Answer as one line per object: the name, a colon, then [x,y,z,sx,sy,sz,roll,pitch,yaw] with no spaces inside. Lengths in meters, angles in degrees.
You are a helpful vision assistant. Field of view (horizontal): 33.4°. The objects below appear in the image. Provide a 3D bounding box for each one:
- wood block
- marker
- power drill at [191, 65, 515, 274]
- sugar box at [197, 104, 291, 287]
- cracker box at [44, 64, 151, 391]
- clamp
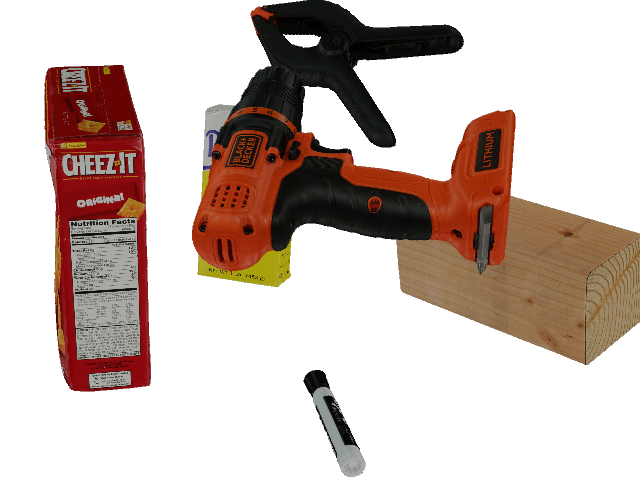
wood block: [0.175,0.022,0.960,0.090,0.090,0.206,-29,34,-36]
marker: [0.009,0.139,0.832,0.020,0.020,0.121,0,27,-16]
power drill: [0.025,-0.048,0.666,0.188,0.057,0.184,3,43,10]
sugar box: [-0.074,-0.047,1.094,0.093,0.176,0.048,7,16,16]
cracker box: [-0.179,-0.013,0.848,0.072,0.214,0.164,-4,27,-14]
clamp: [0.025,-0.154,0.854,0.172,0.120,0.039,36,-25,22]
